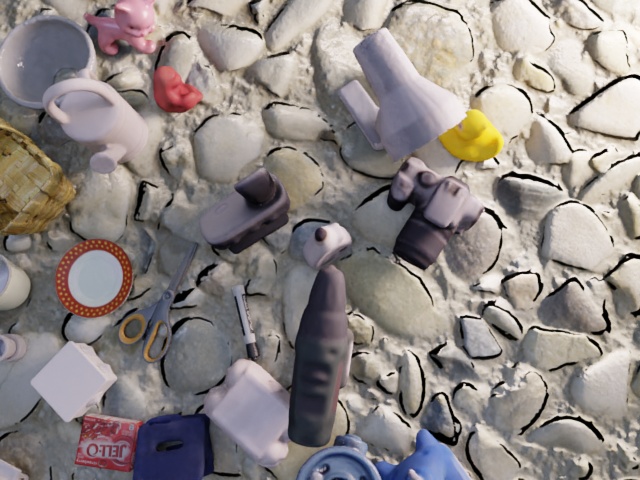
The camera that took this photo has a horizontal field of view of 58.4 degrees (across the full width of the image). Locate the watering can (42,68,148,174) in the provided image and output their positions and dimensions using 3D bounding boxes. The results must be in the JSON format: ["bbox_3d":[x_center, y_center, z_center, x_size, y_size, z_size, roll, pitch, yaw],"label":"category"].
[{"bbox_3d":[-0.344,-0.188,0.885,0.101,0.194,0.173,-40,80,-3],"label":"watering can"}]

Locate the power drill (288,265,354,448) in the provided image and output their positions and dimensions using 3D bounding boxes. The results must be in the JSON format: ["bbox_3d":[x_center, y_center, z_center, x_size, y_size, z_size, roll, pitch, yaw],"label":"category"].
[{"bbox_3d":[0.004,0.159,0.793,0.075,0.208,0.230,7,81,6],"label":"power drill"}]

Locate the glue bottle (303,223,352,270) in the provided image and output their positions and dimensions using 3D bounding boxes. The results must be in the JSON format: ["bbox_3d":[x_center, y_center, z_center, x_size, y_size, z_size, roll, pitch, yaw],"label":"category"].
[{"bbox_3d":[0.008,0.003,0.837,0.078,0.173,0.037,-33,79,-1],"label":"glue bottle"}]

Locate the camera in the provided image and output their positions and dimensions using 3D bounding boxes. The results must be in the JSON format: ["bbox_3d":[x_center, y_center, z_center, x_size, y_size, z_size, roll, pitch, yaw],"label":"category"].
[{"bbox_3d":[0.157,-0.036,0.869,0.143,0.101,0.137,32,84,9],"label":"camera"}]

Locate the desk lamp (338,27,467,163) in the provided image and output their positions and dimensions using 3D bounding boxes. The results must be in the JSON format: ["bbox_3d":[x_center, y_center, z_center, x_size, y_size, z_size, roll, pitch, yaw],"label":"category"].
[{"bbox_3d":[0.109,-0.202,0.844,0.118,0.213,0.203,-33,79,-2],"label":"desk lamp"}]

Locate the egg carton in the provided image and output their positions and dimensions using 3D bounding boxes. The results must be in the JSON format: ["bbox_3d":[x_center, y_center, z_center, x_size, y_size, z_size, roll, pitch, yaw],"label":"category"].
[{"bbox_3d":[-0.094,0.256,0.854,0.150,0.069,0.107,39,85,9],"label":"egg carton"}]

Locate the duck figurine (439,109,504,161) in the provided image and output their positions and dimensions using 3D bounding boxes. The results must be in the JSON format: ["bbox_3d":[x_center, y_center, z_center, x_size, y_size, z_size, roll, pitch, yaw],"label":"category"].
[{"bbox_3d":[0.239,-0.171,0.894,0.104,0.086,0.077,27,83,8],"label":"duck figurine"}]

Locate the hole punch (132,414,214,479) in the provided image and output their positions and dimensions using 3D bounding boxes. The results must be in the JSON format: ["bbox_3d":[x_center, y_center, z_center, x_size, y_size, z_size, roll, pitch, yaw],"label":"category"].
[{"bbox_3d":[-0.218,0.310,0.844,0.108,0.091,0.101,-9,80,3],"label":"hole punch"}]

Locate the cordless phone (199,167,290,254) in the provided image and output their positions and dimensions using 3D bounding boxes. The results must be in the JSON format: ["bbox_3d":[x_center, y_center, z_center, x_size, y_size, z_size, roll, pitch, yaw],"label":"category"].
[{"bbox_3d":[-0.122,-0.054,0.850,0.147,0.185,0.094,-36,79,-2],"label":"cordless phone"}]

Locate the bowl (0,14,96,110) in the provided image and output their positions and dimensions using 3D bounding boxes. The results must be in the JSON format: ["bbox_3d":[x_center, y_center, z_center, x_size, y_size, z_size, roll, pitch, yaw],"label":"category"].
[{"bbox_3d":[-0.449,-0.288,0.970,0.167,0.075,0.167,-1,80,4],"label":"bowl"}]

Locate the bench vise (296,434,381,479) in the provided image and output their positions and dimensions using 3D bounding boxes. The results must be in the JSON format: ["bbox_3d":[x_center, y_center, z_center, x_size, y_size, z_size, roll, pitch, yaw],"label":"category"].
[{"bbox_3d":[0.025,0.376,0.749,0.121,0.220,0.207,-2,80,4],"label":"bench vise"}]

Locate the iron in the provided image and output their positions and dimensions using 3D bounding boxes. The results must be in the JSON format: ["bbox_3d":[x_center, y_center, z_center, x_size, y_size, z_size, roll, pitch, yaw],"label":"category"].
[{"bbox_3d":[0.186,0.396,0.774,0.118,0.141,0.258,-37,80,-2],"label":"iron"}]

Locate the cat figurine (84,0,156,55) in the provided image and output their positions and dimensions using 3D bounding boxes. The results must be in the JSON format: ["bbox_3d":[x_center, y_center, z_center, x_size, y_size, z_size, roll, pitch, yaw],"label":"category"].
[{"bbox_3d":[-0.325,-0.367,0.952,0.127,0.118,0.067,-2,80,4],"label":"cat figurine"}]

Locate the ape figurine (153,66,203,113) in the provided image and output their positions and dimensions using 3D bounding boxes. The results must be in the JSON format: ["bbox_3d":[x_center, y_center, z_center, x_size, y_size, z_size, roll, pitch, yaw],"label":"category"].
[{"bbox_3d":[-0.243,-0.253,0.940,0.076,0.092,0.078,-22,79,1],"label":"ape figurine"}]
